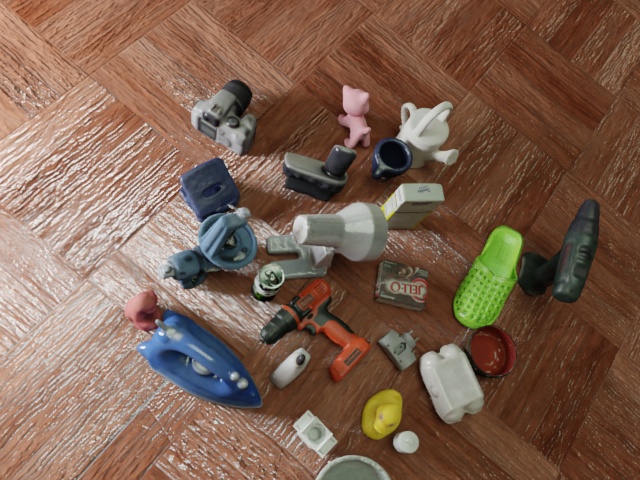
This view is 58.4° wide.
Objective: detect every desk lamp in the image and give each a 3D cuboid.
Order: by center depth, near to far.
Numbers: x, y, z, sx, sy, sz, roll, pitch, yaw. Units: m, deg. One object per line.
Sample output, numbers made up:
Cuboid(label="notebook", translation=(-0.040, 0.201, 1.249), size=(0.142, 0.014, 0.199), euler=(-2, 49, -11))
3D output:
Cuboid(label="desk lamp", translation=(0.011, 0.004, 1.152), size=(0.203, 0.213, 0.118), euler=(-5, 71, -16))

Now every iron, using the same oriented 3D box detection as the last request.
Cuboid(label="iron", translation=(-0.204, 0.226, 1.051), size=(0.258, 0.141, 0.119), euler=(33, 65, -1))

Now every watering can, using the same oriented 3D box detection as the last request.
Cuboid(label="watering can", translation=(0.252, -0.248, 1.322), size=(0.173, 0.194, 0.101), euler=(36, 65, 1))

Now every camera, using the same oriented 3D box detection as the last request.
Cuboid(label="camera", translation=(-0.194, -0.287, 1.271), size=(0.143, 0.100, 0.137), euler=(31, 65, -1))

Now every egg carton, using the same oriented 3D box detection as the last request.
Cuboid(label="egg carton", translation=(0.270, 0.298, 1.188), size=(0.107, 0.069, 0.150), euler=(-18, 75, -20))

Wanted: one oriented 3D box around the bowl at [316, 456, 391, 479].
Cuboid(label="bowl", translation=(0.054, 0.486, 1.057), size=(0.168, 0.074, 0.167), euler=(5, 69, -13))

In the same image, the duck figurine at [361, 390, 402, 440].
Cuboid(label="duck figurine", translation=(0.132, 0.341, 1.127), size=(0.077, 0.086, 0.105), euler=(37, 65, 1))

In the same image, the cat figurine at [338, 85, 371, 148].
Cuboid(label="cat figurine", translation=(0.089, -0.295, 1.339), size=(0.067, 0.117, 0.128), euler=(-13, 73, -18))

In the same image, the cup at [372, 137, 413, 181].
Cuboid(label="cup", translation=(0.149, -0.167, 1.319), size=(0.091, 0.095, 0.118), euler=(41, 65, 3))

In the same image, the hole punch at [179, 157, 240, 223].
Cuboid(label="hole punch", translation=(-0.227, -0.104, 1.198), size=(0.109, 0.091, 0.101), euler=(-33, 81, -23))

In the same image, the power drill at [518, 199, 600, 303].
Cuboid(label="power drill", translation=(0.535, 0.040, 1.279), size=(0.075, 0.208, 0.230), euler=(21, 66, -6))

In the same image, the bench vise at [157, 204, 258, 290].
Cuboid(label="bench vise", translation=(-0.198, 0.020, 1.088), size=(0.121, 0.219, 0.208), euler=(42, 66, 4))

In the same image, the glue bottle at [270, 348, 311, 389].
Cuboid(label="glue bottle", translation=(-0.048, 0.234, 1.072), size=(0.037, 0.173, 0.078), euler=(42, 66, 4))

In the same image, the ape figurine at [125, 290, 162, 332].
Cuboid(label="ape figurine", translation=(-0.331, 0.128, 1.082), size=(0.076, 0.092, 0.078), euler=(20, 66, -6))

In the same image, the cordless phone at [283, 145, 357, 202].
Cuboid(label="cordless phone", translation=(0.000, -0.170, 1.231), size=(0.148, 0.185, 0.094), euler=(14, 67, -9))
